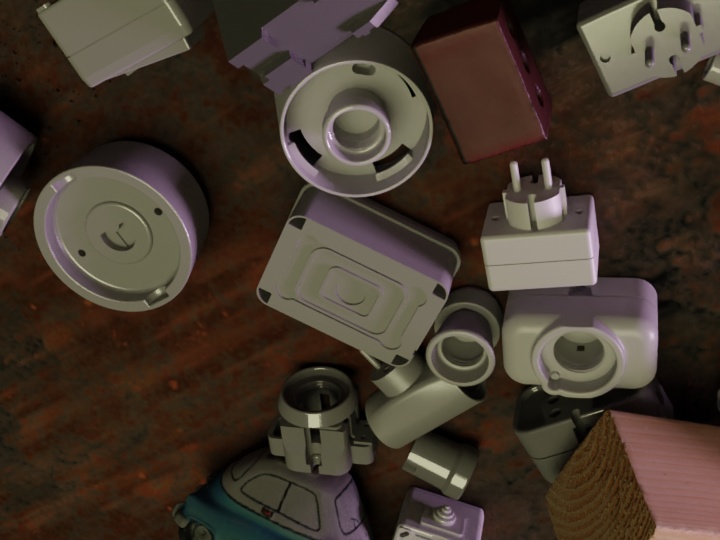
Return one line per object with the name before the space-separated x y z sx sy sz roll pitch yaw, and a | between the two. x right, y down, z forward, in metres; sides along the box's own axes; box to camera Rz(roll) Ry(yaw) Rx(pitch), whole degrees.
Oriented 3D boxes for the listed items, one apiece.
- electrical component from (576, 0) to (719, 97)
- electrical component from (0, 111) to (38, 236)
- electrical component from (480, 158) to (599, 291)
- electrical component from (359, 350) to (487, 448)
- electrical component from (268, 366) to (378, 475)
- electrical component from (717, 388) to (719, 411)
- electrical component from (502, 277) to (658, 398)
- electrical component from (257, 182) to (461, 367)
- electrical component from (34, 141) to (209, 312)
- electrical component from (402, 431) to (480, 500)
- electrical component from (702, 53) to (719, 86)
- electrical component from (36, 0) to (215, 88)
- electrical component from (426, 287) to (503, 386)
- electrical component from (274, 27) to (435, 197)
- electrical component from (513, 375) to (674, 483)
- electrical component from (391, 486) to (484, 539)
electrical component | 0.161 -0.125 0.563 0.083 0.075 0.047 -21 114 25
electrical component | -0.252 -0.054 0.701 0.060 0.108 0.108 31 124 -13
electrical component | 0.108 -0.033 0.653 0.066 0.047 0.076 -4 120 17
electrical component | 0.034 0.076 0.744 0.077 0.043 0.079 -35 108 30
electrical component | -0.028 0.107 0.772 0.078 0.058 0.057 4 125 13
electrical component | 0.252 0.065 0.681 0.048 0.048 0.062 -1 115 15
electrical component | 0.140 0.042 0.685 0.095 0.059 0.053 1 122 14
electrical component | 0.000 0.000 0.696 0.113 0.057 0.078 26 124 -2
electrical component | -0.152 -0.033 0.713 0.108 0.060 0.108 7 123 11
electrical component | 0.058 0.139 0.781 0.046 0.040 0.040 25 125 4
electrical component | 0.219 -0.101 0.584 0.062 0.043 0.043 21 125 3
electrical component | -0.126 -0.154 0.629 0.096 0.061 0.061 -21 114 25
electrical component | 0.069 0.043 0.706 0.045 0.055 0.045 7 123 11
electrical component | -0.004 -0.095 0.648 0.099 0.064 0.099 -1 125 -1
electrical component | 0.159 0.103 0.722 0.095 0.053 0.059 -23 114 26
electrical component | 0.055 0.211 0.818 0.062 0.061 0.096 17 116 5
